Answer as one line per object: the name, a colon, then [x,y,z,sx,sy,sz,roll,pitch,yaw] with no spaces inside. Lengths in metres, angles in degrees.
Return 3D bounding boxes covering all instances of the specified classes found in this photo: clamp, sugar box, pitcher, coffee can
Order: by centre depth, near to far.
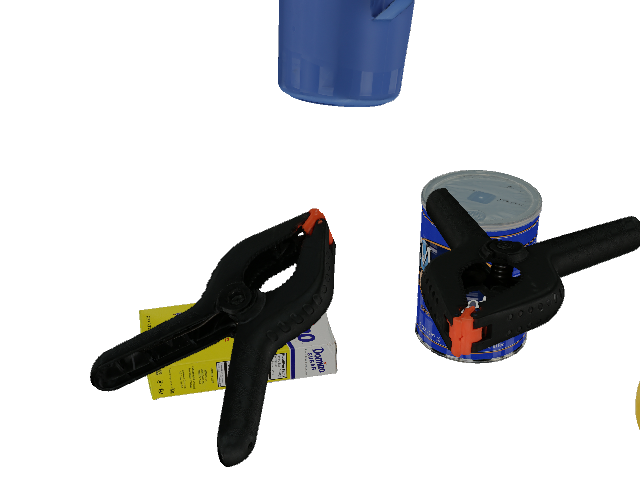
clamp: [-0.041,0.053,0.629,0.120,0.171,0.039,35,-21,32]
clamp: [0.119,0.016,0.744,0.165,0.036,0.209,13,29,27]
pitcher: [0.031,-0.237,0.887,0.145,0.243,0.149,8,18,11]
coffee can: [0.138,0.022,0.944,0.103,0.140,0.103,0,30,0]
sugar box: [-0.079,0.095,1.010,0.176,0.048,0.093,-10,35,-9]

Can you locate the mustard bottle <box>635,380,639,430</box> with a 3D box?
mustard bottle: [0.222,0.101,0.567,0.096,0.058,0.191,-4,36,0]
